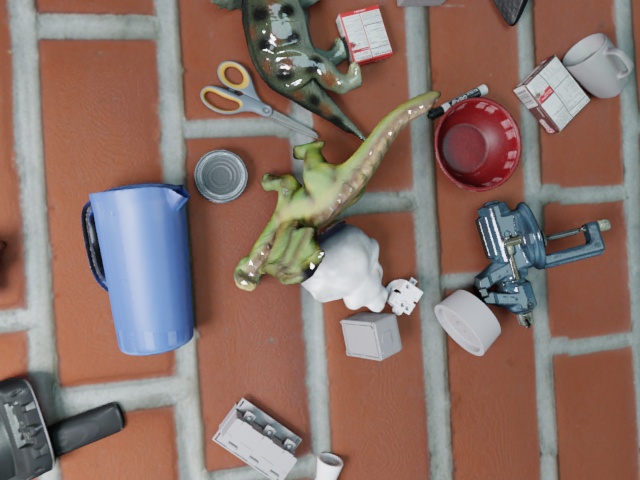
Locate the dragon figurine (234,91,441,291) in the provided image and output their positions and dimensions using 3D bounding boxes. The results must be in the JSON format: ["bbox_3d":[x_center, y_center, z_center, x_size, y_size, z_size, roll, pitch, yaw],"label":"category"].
[{"bbox_3d":[0.002,-0.037,0.729,0.121,0.404,0.249,34,45,-25],"label":"dragon figurine"}]

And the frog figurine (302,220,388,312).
[{"bbox_3d":[0.045,0.055,0.825,0.139,0.121,0.160,-37,86,-28],"label":"frog figurine"}]
